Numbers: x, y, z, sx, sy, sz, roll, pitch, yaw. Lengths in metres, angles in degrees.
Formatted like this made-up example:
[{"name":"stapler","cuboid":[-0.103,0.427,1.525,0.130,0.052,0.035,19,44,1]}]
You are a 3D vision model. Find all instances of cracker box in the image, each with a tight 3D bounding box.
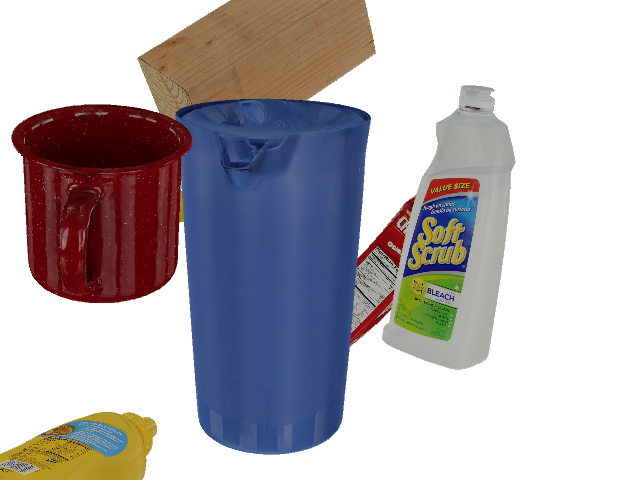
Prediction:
[{"name":"cracker box","cuboid":[0.092,0.023,1.270,0.214,0.072,0.163,-49,-9,34]}]

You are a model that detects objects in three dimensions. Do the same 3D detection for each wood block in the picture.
[{"name":"wood block","cuboid":[-0.057,-0.178,1.031,0.205,0.091,0.090,-36,48,-19]}]

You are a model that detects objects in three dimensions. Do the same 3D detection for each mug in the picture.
[{"name":"mug","cuboid":[-0.117,-0.014,0.565,0.093,0.081,0.117,4,27,-3]}]

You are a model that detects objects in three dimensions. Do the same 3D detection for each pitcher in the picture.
[{"name":"pitcher","cuboid":[-0.032,0.020,0.770,0.149,0.243,0.145,-9,20,-31]}]

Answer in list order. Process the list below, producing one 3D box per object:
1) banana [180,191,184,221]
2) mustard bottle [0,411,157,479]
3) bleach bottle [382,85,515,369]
[{"name":"banana","cuboid":[-0.187,-0.014,0.981,0.198,0.069,0.037,-14,17,28]},{"name":"mustard bottle","cuboid":[-0.197,0.181,0.853,0.096,0.058,0.191,6,15,30]},{"name":"bleach bottle","cuboid":[0.120,-0.016,0.970,0.103,0.251,0.067,19,21,38]}]
